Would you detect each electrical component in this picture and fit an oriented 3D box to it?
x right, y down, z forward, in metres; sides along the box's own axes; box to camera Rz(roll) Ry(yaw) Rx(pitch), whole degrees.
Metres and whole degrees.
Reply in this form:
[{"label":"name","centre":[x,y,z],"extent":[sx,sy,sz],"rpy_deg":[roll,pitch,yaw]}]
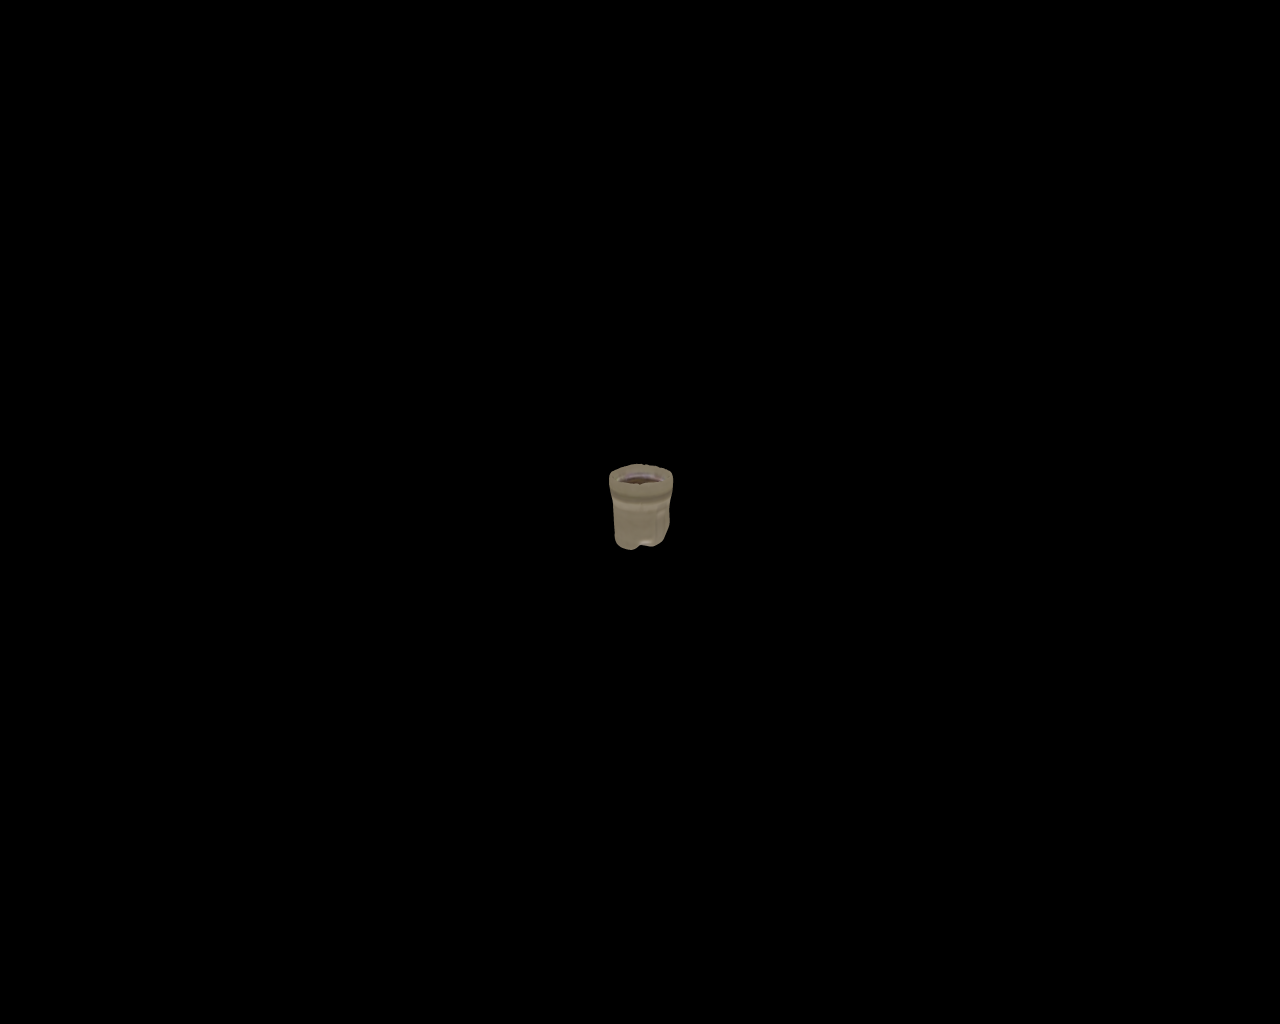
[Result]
[{"label":"electrical component","centre":[0.001,-0.003,0.650],"extent":[0.040,0.046,0.040],"rpy_deg":[0,22,0]}]
